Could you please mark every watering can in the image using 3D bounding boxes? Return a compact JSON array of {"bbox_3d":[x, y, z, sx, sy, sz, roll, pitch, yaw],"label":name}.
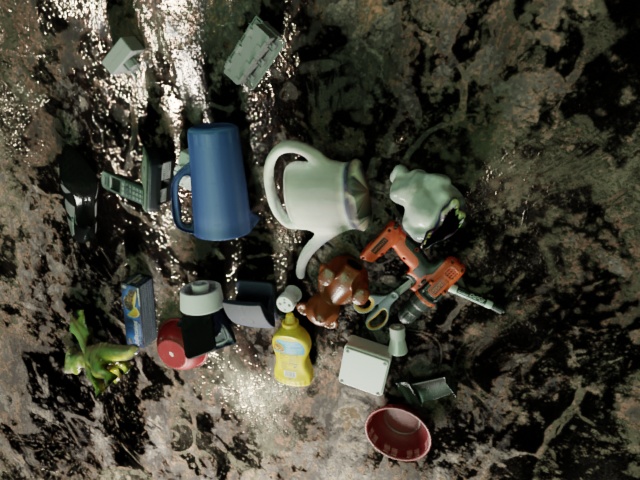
[{"bbox_3d":[0.003,-0.055,1.086,0.224,0.340,0.106,1,35,21],"label":"watering can"}]

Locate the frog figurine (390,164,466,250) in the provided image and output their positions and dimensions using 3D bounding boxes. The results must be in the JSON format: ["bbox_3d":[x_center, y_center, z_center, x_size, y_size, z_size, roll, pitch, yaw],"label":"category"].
[{"bbox_3d":[0.201,-0.074,1.012,0.123,0.134,0.162,-10,44,-33],"label":"frog figurine"}]

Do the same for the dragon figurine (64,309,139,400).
[{"bbox_3d":[-0.645,0.306,1.471,0.403,0.244,0.124,-46,-8,37],"label":"dragon figurine"}]
